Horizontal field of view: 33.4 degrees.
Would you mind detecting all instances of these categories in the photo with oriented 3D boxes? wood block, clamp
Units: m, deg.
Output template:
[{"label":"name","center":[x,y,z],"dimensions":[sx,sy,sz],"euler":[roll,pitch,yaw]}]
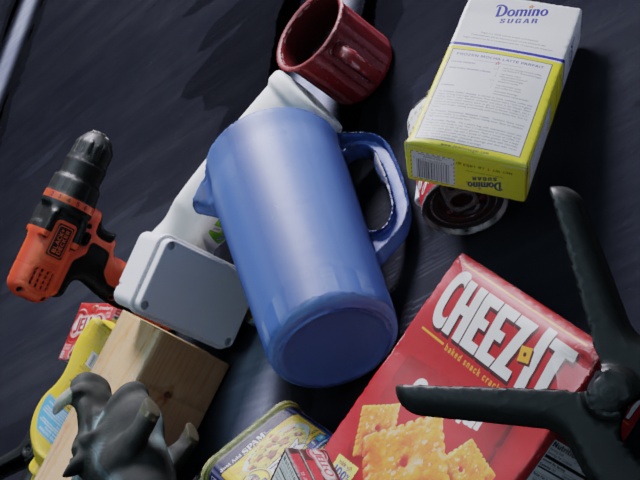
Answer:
[{"label":"wood block","center":[-0.185,0.185,1.022],"dimensions":[0.090,0.090,0.206],"euler":[17,78,54]},{"label":"clamp","center":[-0.312,0.249,1.183],"dimensions":[0.171,0.039,0.120],"euler":[-47,48,13]},{"label":"clamp","center":[0.156,0.093,0.612],"dimensions":[0.164,0.036,0.210],"euler":[-47,69,7]}]

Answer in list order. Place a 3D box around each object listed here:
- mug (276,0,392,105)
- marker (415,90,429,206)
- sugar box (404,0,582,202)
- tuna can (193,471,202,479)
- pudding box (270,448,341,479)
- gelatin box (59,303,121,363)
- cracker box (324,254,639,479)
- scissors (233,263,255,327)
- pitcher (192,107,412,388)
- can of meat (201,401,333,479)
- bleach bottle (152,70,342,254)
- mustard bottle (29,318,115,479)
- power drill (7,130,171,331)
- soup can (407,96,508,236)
[{"label":"mug","center":[0.022,-0.183,1.049],"dimensions":[0.093,0.081,0.117],"euler":[-56,34,4]},{"label":"marker","center":[0.097,-0.083,0.934],"dimensions":[0.020,0.020,0.121],"euler":[-23,48,41]},{"label":"sugar box","center":[0.136,-0.114,0.819],"dimensions":[0.093,0.048,0.176],"euler":[14,53,18]},{"label":"tuna can","center":[-0.083,0.234,0.905],"dimensions":[0.086,0.033,0.086],"euler":[-32,42,34]},{"label":"pudding box","center":[-0.014,0.210,0.717],"dimensions":[0.114,0.039,0.090],"euler":[-64,32,23]},{"label":"gelatin box","center":[-0.258,0.110,1.227],"dimensions":[0.089,0.030,0.073],"euler":[-2,63,51]},{"label":"cracker box","center":[0.096,0.136,0.719],"dimensions":[0.214,0.072,0.164],"euler":[-56,35,3]},{"label":"scissors","center":[-0.090,0.030,1.088],"dimensions":[0.096,0.016,0.202],"euler":[-47,35,16]},{"label":"pitcher","center":[-0.006,0.001,0.918],"dimensions":[0.149,0.144,0.243],"euler":[-54,36,29]},{"label":"can of meat","center":[-0.028,0.184,0.830],"dimensions":[0.102,0.057,0.084],"euler":[-37,31,-20]},{"label":"bleach bottle","center":[-0.093,-0.049,1.058],"dimensions":[0.251,0.102,0.068],"euler":[-45,68,10]},{"label":"mustard bottle","center":[-0.249,0.185,1.120],"dimensions":[0.096,0.058,0.191],"euler":[33,92,23]},{"label":"power drill","center":[-0.211,0.002,1.111],"dimensions":[0.057,0.187,0.184],"euler":[15,78,56]},{"label":"soup can","center":[0.109,-0.064,0.858],"dimensions":[0.069,0.068,0.102],"euler":[-35,41,31]}]
